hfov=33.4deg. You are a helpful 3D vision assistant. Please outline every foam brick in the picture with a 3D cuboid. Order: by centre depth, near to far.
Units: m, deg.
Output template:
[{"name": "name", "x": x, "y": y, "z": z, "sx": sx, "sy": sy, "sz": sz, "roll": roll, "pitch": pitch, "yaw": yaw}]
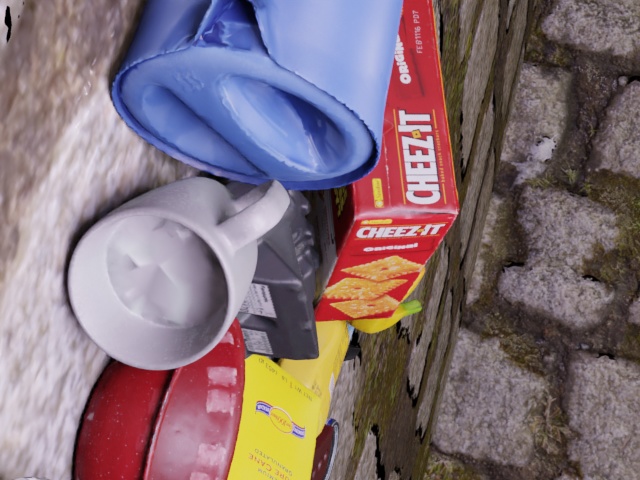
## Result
[{"name": "foam brick", "x": -0.024, "y": 0.202, "z": 0.987, "sx": 0.078, "sy": 0.051, "sz": 0.053, "roll": -36, "pitch": 137, "yaw": -71}]

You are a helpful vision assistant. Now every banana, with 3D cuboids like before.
[{"name": "banana", "x": 0.052, "y": 0.049, "z": 0.902, "sx": 0.069, "sy": 0.037, "sz": 0.198, "roll": -32, "pitch": 169, "yaw": -3}]

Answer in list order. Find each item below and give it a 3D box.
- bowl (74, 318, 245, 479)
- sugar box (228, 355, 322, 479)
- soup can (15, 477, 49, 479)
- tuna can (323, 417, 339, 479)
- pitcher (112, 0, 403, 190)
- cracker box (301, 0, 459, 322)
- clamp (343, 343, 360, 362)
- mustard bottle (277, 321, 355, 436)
[{"name": "bowl", "x": -0.092, "y": 0.113, "z": 0.596, "sx": 0.162, "sy": 0.055, "sz": 0.162, "roll": 11, "pitch": 90, "yaw": -79}, {"name": "sugar box", "x": -0.050, "y": 0.168, "z": 0.716, "sx": 0.093, "sy": 0.048, "sz": 0.176, "roll": 41, "pitch": 41, "yaw": -38}, {"name": "soup can", "x": -0.123, "y": 0.159, "z": 0.486, "sx": 0.102, "sy": 0.068, "sz": 0.068, "roll": 83, "pitch": 23, "yaw": -52}, {"name": "tuna can", "x": -0.007, "y": 0.226, "z": 1.120, "sx": 0.086, "sy": 0.034, "sz": 0.086, "roll": 12, "pitch": 90, "yaw": -77}, {"name": "pitcher", "x": -0.012, "y": -0.153, "z": 0.566, "sx": 0.144, "sy": 0.149, "sz": 0.242, "roll": 28, "pitch": 64, "yaw": -33}, {"name": "cracker box", "x": 0.031, "y": -0.051, "z": 0.731, "sx": 0.214, "sy": 0.072, "sz": 0.164, "roll": 111, "pitch": -25, "yaw": -68}, {"name": "clamp", "x": 0.014, "y": 0.111, "z": 1.097, "sx": 0.171, "sy": 0.039, "sz": 0.120, "roll": -55, "pitch": 149, "yaw": -48}, {"name": "mustard bottle", "x": 0.003, "y": 0.082, "z": 0.979, "sx": 0.096, "sy": 0.058, "sz": 0.191, "roll": 88, "pitch": 19, "yaw": -49}]
